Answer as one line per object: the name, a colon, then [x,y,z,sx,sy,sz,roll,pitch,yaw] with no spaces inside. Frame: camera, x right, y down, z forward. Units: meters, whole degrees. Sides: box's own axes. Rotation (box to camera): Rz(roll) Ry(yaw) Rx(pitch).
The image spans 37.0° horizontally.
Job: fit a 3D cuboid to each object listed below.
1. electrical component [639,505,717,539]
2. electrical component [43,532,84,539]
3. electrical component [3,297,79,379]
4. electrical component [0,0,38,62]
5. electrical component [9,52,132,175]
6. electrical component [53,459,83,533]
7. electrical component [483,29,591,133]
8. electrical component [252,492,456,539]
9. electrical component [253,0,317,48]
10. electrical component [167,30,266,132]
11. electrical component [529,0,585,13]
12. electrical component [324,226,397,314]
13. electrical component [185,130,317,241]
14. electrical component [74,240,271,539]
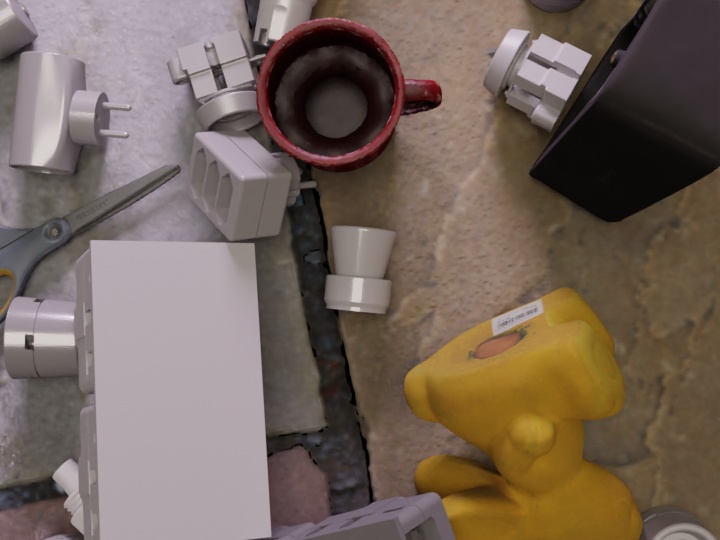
electrical component: [0.206,0.185,0.701,0.055,0.047,0.055,0,88,2]
electrical component: [-0.201,0.204,0.718,0.055,0.047,0.055,0,87,2]
electrical component: [-0.208,0.046,0.722,0.047,0.055,0.055,2,88,-1]
electrical component: [-0.260,-0.160,0.739,0.078,0.040,0.040,-32,87,1]
electrical component: [-0.195,-0.104,0.732,0.079,0.043,0.077,5,88,3]
electrical component: [-0.178,0.154,0.721,0.062,0.043,0.043,42,90,4]
electrical component: [0.116,-0.130,0.717,0.055,0.048,0.066,28,63,7]
electrical component: [-0.020,0.211,0.665,0.186,0.060,0.105,-22,86,33]
electrical component: [-0.052,-0.174,0.732,0.040,0.040,0.046,12,94,3]
electrical component: [-0.092,-0.124,0.729,0.066,0.048,0.055,-18,80,1]
electrical component: [0.171,-0.229,0.707,0.138,0.074,0.052,-33,87,1]
electrical component: [0.000,0.000,0.719,0.045,0.045,0.055,5,88,3]
electrical component: [-0.065,-0.059,0.717,0.066,0.077,0.047,43,130,40]
electrical component: [-0.122,0.079,0.685,0.105,0.060,0.186,1,79,-26]
